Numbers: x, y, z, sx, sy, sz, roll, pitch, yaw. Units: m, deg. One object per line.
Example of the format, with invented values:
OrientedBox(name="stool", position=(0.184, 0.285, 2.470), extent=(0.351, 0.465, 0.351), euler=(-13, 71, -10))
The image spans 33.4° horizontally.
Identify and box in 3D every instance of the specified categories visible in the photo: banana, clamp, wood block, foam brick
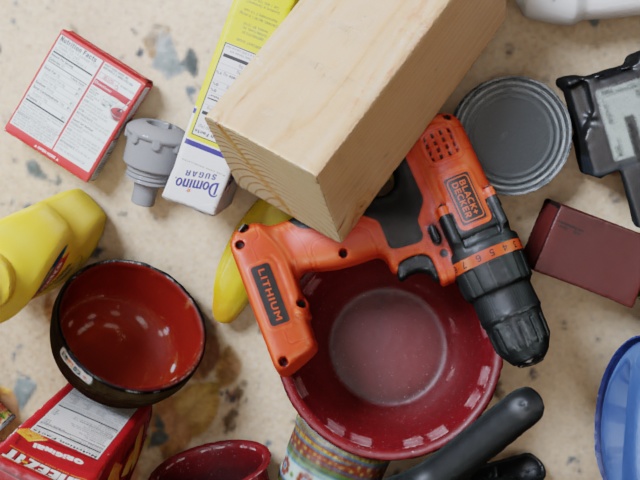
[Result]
OrientedBox(name="banana", position=(-0.012, -0.016, 0.788), extent=(0.198, 0.037, 0.069), euler=(-34, 94, 6))
OrientedBox(name="clamp", position=(0.070, 0.175, 0.742), extent=(0.210, 0.164, 0.036), euler=(-24, 58, -9))
OrientedBox(name="wood block", position=(0.030, -0.116, 0.697), extent=(0.090, 0.091, 0.206), euler=(30, 73, 23))
OrientedBox(name="foam brick", position=(0.195, 0.008, 0.778), extent=(0.078, 0.051, 0.053), euler=(21, 97, -1))

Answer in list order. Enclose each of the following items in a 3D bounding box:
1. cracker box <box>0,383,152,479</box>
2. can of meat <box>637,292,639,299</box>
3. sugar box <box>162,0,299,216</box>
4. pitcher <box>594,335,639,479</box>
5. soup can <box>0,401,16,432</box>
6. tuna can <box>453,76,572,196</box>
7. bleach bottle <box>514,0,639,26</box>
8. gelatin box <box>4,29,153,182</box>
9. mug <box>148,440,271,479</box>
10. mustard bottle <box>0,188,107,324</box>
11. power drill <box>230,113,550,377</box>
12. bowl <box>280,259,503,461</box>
OrientedBox(name="cracker box", position=(-0.190, 0.199, 0.734), extent=(0.072, 0.213, 0.164), euler=(22, 98, 0))
OrientedBox(name="can of meat", position=(0.286, 0.015, 0.773), extent=(0.084, 0.057, 0.102), euler=(25, 98, 0))
OrientedBox(name="sugar box", position=(-0.055, -0.108, 0.749), extent=(0.048, 0.093, 0.176), euler=(19, 99, 0))
OrientedBox(name="pitcher", position=(0.328, 0.130, 0.736), extent=(0.242, 0.149, 0.145), euler=(5, 69, -11))
OrientedBox(name="soup can", position=(-0.289, 0.121, 0.801), extent=(0.068, 0.068, 0.102), euler=(-43, 94, 7))
OrientedBox(name="tuna can", position=(0.137, -0.076, 0.776), extent=(0.086, 0.033, 0.086), euler=(0, 98, 2))
OrientedBox(name="bleach bottle", position=(0.234, -0.210, 0.741), extent=(0.251, 0.068, 0.102), euler=(-8, 98, 5))
OrientedBox(name="gelatin box", position=(-0.177, -0.099, 0.786), extent=(0.073, 0.030, 0.089), euler=(32, 97, -2))
OrientedBox(name="mug", position=(-0.085, 0.207, 0.800), extent=(0.117, 0.093, 0.081), euler=(-7, 103, 20))
OrientedBox(name="mustard bottle", position=(-0.206, 0.015, 0.720), extent=(0.096, 0.191, 0.058), euler=(-42, 95, 7))
OrientedBox(name="power drill", position=(0.046, 0.025, 0.729), extent=(0.187, 0.057, 0.184), euler=(-22, 79, -3))
OrientedBox(name="bowl", position=(0.050, 0.077, 0.780), extent=(0.162, 0.055, 0.162), euler=(0, 84, 2))
